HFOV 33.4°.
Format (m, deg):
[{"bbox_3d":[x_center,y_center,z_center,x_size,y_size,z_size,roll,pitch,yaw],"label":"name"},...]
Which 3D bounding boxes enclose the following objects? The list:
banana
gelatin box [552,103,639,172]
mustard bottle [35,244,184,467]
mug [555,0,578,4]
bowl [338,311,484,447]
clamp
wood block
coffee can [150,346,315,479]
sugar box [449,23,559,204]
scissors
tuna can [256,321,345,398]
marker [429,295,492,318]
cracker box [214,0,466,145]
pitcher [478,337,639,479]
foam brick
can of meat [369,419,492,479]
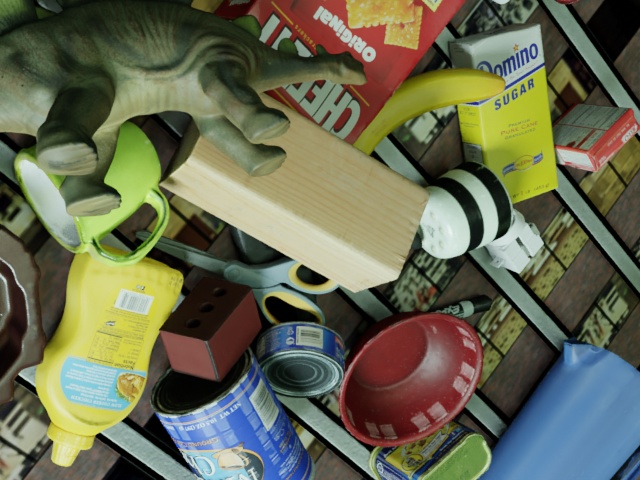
[{"bbox_3d":[0.086,-0.120,1.033,0.197,0.037,0.069,-36,94,-8],"label":"banana"},{"bbox_3d":[0.284,-0.110,1.136,0.073,0.089,0.030,-43,119,-16],"label":"gelatin box"},{"bbox_3d":[-0.192,0.104,0.923,0.096,0.058,0.191,19,91,-40],"label":"mustard bottle"},{"bbox_3d":[0.239,-0.300,1.057,0.081,0.117,0.093,19,52,-27],"label":"mug"},{"bbox_3d":[0.083,0.129,1.079,0.162,0.055,0.162,-12,122,-19],"label":"bowl"},{"bbox_3d":[-0.007,0.001,1.018,0.164,0.036,0.209,-45,118,-4],"label":"clamp"},{"bbox_3d":[-0.021,-0.045,0.929,0.206,0.090,0.090,30,69,-16],"label":"wood block"},{"bbox_3d":[-0.079,0.178,0.981,0.102,0.103,0.140,-36,117,-19],"label":"coffee can"},{"bbox_3d":[0.192,-0.128,1.104,0.093,0.048,0.176,-20,112,-25],"label":"sugar box"},{"bbox_3d":[-0.061,0.019,0.974,0.201,0.016,0.096,39,104,-26],"label":"scissors"},{"bbox_3d":[-0.019,0.115,1.012,0.086,0.086,0.033,32,41,-32],"label":"tuna can"},{"bbox_3d":[0.133,0.079,1.133,0.120,0.020,0.020,-14,108,-27],"label":"marker"},{"bbox_3d":[0.016,-0.203,0.967,0.164,0.072,0.213,43,79,-30],"label":"cracker box"},{"bbox_3d":[0.272,0.243,1.190,0.242,0.149,0.145,-50,160,-8],"label":"pitcher"},{"bbox_3d":[-0.095,0.078,0.944,0.078,0.053,0.051,-53,142,-42],"label":"foam brick"},{"bbox_3d":[0.117,0.230,1.120,0.102,0.084,0.057,-38,118,-18],"label":"can of meat"}]
